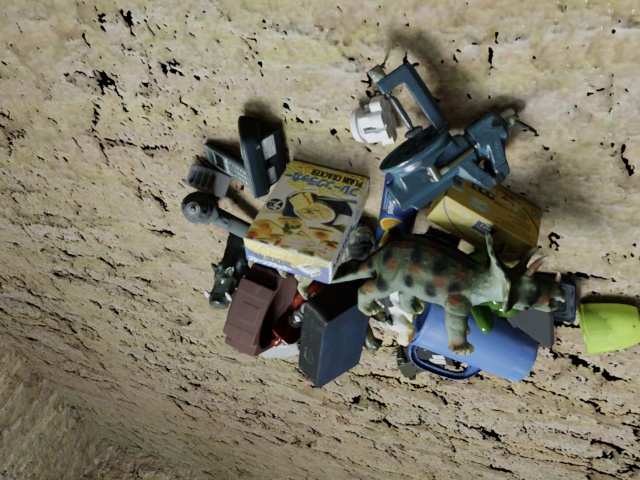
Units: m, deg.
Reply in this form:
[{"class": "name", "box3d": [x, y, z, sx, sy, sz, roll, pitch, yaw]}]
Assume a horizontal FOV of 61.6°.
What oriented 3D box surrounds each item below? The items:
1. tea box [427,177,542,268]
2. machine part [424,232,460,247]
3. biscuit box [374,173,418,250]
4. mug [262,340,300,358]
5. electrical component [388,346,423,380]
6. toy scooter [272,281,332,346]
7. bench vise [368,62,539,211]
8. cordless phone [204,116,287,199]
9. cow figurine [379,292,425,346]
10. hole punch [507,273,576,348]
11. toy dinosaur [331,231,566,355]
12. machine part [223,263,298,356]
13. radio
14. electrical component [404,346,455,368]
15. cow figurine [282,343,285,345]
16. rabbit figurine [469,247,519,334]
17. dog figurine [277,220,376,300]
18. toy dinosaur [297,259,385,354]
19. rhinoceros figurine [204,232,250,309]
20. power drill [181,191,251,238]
[{"class": "tea box", "box3d": [0.273, -0.042, 0.889, 0.170, 0.098, 0.068, 31, 141, -2]}, {"class": "machine part", "box3d": [0.221, 0.040, 1.057, 0.084, 0.039, 0.138, 13, 138, 5]}, {"class": "biscuit box", "box3d": [0.144, -0.057, 0.974, 0.063, 0.059, 0.202, 17, 140, 13]}, {"class": "mug", "box3d": [-0.106, 0.274, 1.478, 0.107, 0.081, 0.109, -3, 126, 16]}, {"class": "electrical component", "box3d": [0.221, 0.306, 1.348, 0.078, 0.045, 0.102, -30, 121, 15]}, {"class": "toy scooter", "box3d": [-0.045, 0.162, 1.144, 0.075, 0.135, 0.183, 42, 136, 4]}, {"class": "bench vise", "box3d": [0.164, -0.163, 0.780, 0.224, 0.129, 0.240, -32, 105, 20]}, {"class": "cordless phone", "box3d": [-0.160, -0.174, 1.019, 0.184, 0.089, 0.146, 28, 146, 30]}, {"class": "cow figurine", "box3d": [0.153, 0.120, 1.051, 0.098, 0.068, 0.167, 14, 103, 27]}, {"class": "hole punch", "box3d": [0.413, 0.119, 1.007, 0.116, 0.092, 0.142, 38, 158, 47]}, {"class": "toy dinosaur", "box3d": [0.177, 0.054, 0.885, 0.405, 0.131, 0.192, 17, 106, 32]}, {"class": "machine part", "box3d": [-0.130, 0.151, 1.226, 0.087, 0.201, 0.201, 22, 97, 17]}, {"class": "radio", "box3d": [0.028, 0.194, 1.107, 0.073, 0.131, 0.229, 40, 141, 35]}, {"class": "electrical component", "box3d": [0.254, 0.241, 1.244, 0.115, 0.058, 0.134, 2, 135, 31]}, {"class": "cow figurine", "box3d": [-0.132, 0.198, 1.398, 0.195, 0.085, 0.127, 15, 134, 12]}, {"class": "rabbit figurine", "box3d": [0.298, 0.084, 1.000, 0.159, 0.121, 0.170, 56, 172, 16]}, {"class": "dog figurine", "box3d": [-0.002, -0.003, 1.057, 0.190, 0.121, 0.172, -40, 122, 7]}, {"class": "toy dinosaur", "box3d": [0.073, 0.156, 1.224, 0.199, 0.105, 0.471, 33, 132, 5]}, {"class": "rhinoceros figurine", "box3d": [-0.196, 0.066, 1.212, 0.073, 0.190, 0.112, 8, 156, 17]}, {"class": "power drill", "box3d": [-0.190, -0.033, 1.112, 0.207, 0.086, 0.232, 22, -178, -18]}]
